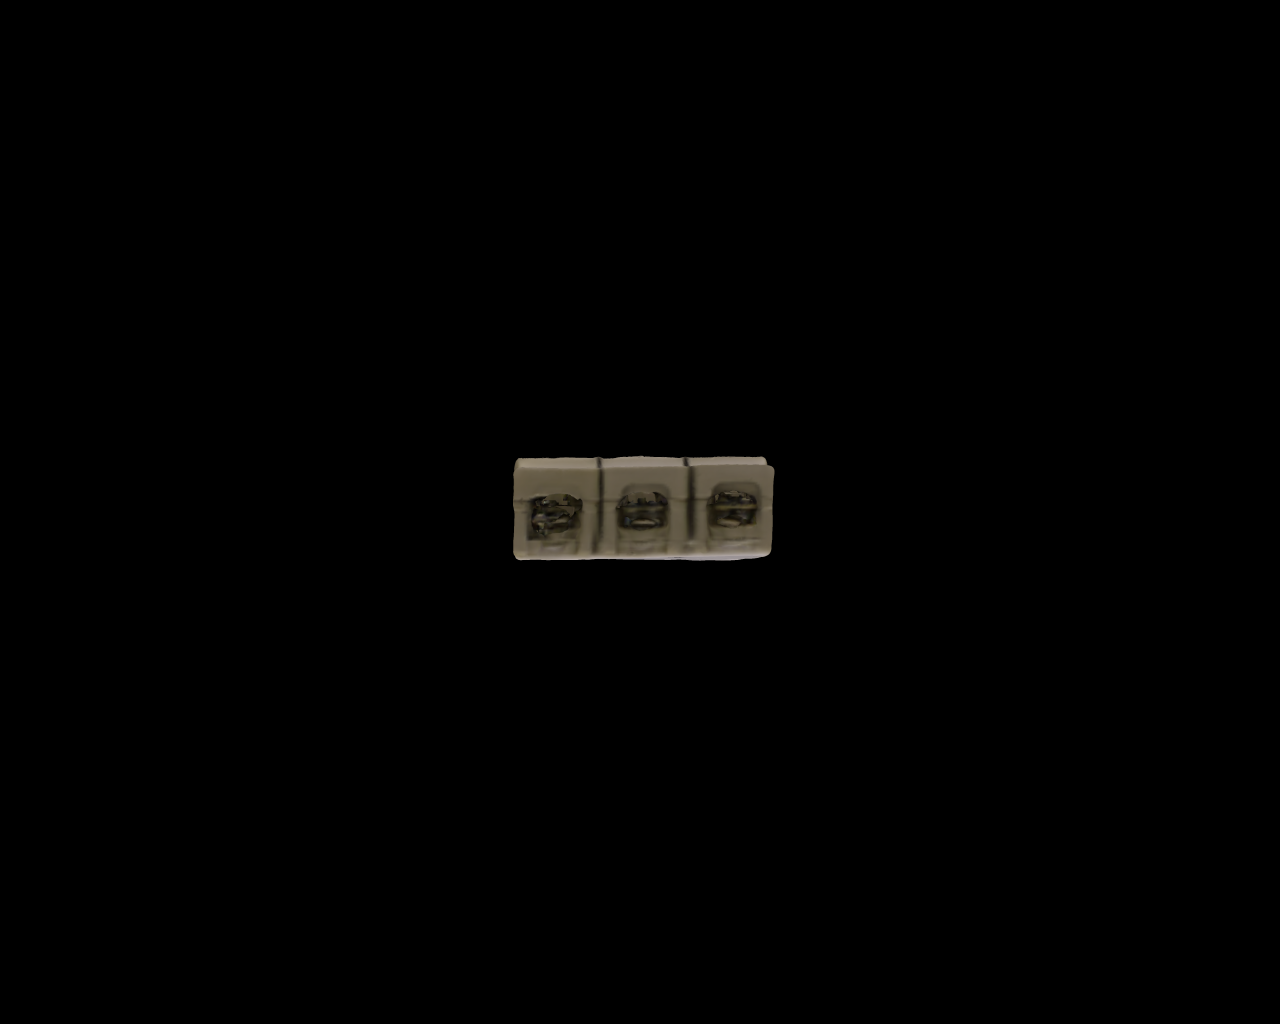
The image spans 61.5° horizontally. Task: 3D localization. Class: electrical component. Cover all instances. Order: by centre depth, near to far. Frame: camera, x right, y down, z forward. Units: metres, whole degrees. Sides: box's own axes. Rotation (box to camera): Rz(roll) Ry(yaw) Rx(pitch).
[{"bbox_3d":[0.001,-0.003,0.650,0.150,0.061,0.089,0,-4,-2],"label":"electrical component"}]
